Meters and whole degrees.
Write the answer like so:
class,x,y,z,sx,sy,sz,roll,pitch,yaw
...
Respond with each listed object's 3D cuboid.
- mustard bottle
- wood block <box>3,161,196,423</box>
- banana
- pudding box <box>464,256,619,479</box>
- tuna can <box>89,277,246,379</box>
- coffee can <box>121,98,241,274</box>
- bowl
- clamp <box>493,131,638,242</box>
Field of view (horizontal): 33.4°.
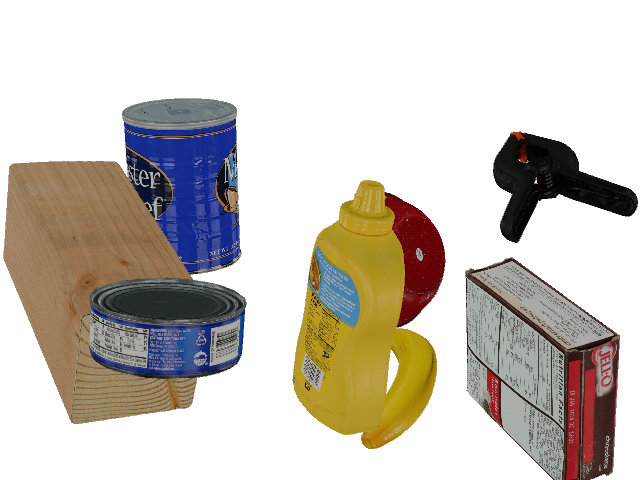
class,x,y,z,sx,sy,sz,roll,pitch,yaw
mustard bottle,0.024,0.045,0.819,0.058,0.192,0.096,-4,26,-26
wood block,-0.164,0.029,0.783,0.090,0.091,0.206,-4,33,-29
banana,0.079,0.135,1.024,0.070,0.037,0.197,-23,19,15
pudding box,0.125,0.073,0.617,0.039,0.090,0.114,-13,26,-20
tuna can,-0.085,0.047,0.590,0.086,0.034,0.086,4,12,-1
coffee can,-0.126,-0.052,0.979,0.103,0.140,0.103,0,19,0
bowl,0.093,0.019,1.228,0.161,0.162,0.055,0,-8,-42
clamp,0.216,-0.056,0.982,0.120,0.039,0.171,-4,33,3
